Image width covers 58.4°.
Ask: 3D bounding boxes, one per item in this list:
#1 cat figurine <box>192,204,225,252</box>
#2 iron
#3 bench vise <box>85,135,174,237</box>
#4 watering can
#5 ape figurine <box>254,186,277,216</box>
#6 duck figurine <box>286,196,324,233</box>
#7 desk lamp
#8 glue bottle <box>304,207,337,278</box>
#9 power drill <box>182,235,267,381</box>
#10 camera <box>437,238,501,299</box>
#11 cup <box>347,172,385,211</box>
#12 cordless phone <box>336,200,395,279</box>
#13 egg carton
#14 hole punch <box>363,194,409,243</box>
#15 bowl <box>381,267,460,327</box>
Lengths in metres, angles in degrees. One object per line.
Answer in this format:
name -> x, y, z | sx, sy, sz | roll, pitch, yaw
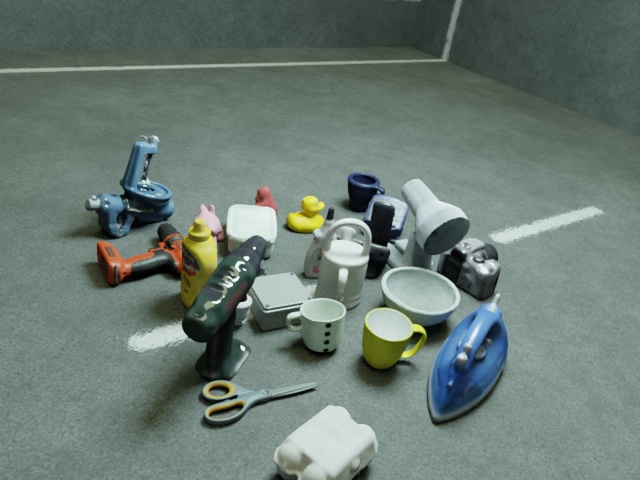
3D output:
cat figurine -> -0.256, -0.033, 1.304 | 0.067, 0.118, 0.128 | 8, 30, -2
iron -> 0.271, 0.203, 1.030 | 0.118, 0.141, 0.259 | 23, 33, 22
bench vise -> -0.421, -0.121, 1.306 | 0.121, 0.220, 0.208 | 21, 32, 19
watering can -> 0.049, 0.036, 1.198 | 0.101, 0.194, 0.172 | -2, 32, -19
ape figurine -> -0.144, -0.096, 1.468 | 0.076, 0.092, 0.078 | 24, 33, 24
duck figurine -> -0.034, -0.071, 1.463 | 0.105, 0.086, 0.077 | -8, 34, -27
desk lamp -> 0.232, -0.019, 1.323 | 0.118, 0.213, 0.202 | -9, 35, -28
glue bottle -> 0.012, 0.005, 1.262 | 0.078, 0.173, 0.037 | -4, 33, -21
power drill -> -0.157, 0.123, 0.978 | 0.075, 0.208, 0.230 | 16, 31, 12
camera -> 0.375, 0.051, 1.358 | 0.137, 0.101, 0.142 | -16, 39, -36
cup -> 0.126, -0.124, 1.589 | 0.117, 0.095, 0.092 | 28, 35, 29
cordless phone -> 0.097, -0.019, 1.313 | 0.147, 0.185, 0.094 | 13, 30, 6
egg carton -> 0.011, 0.313, 0.842 | 0.107, 0.069, 0.151 | 29, 36, 30
hole punch -> 0.173, -0.057, 1.493 | 0.108, 0.091, 0.101 | 16, 31, 12
bowl -> 0.204, 0.130, 1.201 | 0.167, 0.075, 0.167 | 7, 30, -4
